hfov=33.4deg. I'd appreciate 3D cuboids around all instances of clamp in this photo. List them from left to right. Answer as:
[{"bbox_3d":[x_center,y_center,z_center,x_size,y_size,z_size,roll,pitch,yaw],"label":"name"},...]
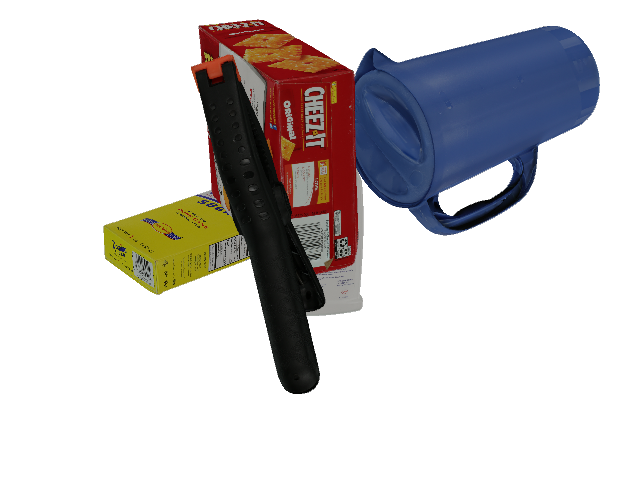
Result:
[{"bbox_3d":[-0.037,-0.018,0.707,0.036,0.210,0.164,-17,7,5],"label":"clamp"}]

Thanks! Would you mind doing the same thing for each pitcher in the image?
[{"bbox_3d":[0.156,-0.119,1.032,0.242,0.149,0.145,-22,45,-29],"label":"pitcher"}]

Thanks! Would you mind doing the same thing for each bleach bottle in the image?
[{"bbox_3d":[0.012,-0.038,1.272,0.102,0.251,0.068,-4,21,-29],"label":"bleach bottle"}]

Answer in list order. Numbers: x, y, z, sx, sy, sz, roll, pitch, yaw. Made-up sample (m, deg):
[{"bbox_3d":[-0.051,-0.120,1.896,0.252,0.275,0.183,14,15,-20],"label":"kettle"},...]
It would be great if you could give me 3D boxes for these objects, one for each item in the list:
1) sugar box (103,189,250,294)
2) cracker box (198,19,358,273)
[{"bbox_3d":[-0.121,-0.007,1.083,0.175,0.048,0.093,-25,40,-36],"label":"sugar box"},{"bbox_3d":[-0.038,-0.086,0.901,0.072,0.164,0.214,-10,25,-18],"label":"cracker box"}]
